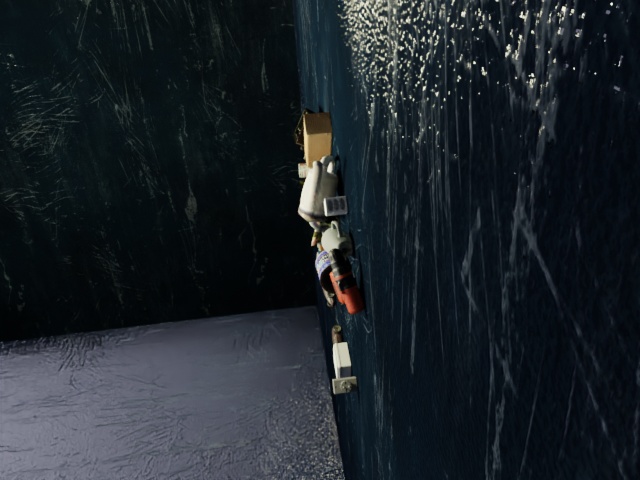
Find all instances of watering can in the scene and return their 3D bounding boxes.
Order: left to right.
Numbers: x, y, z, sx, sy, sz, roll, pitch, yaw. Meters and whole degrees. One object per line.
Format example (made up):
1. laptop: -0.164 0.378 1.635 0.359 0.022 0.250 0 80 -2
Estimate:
1. watering can: -0.007 -0.162 1.635 0.350 0.104 0.223 -36 -38 -78

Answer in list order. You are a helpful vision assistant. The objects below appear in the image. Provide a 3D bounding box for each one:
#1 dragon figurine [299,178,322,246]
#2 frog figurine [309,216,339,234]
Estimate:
1. dragon figurine: -0.016 -0.175 2.339 0.238 0.122 0.418 72 -162 -65
2. frog figurine: 0.006 -0.094 1.860 0.136 0.123 0.160 65 168 -11
